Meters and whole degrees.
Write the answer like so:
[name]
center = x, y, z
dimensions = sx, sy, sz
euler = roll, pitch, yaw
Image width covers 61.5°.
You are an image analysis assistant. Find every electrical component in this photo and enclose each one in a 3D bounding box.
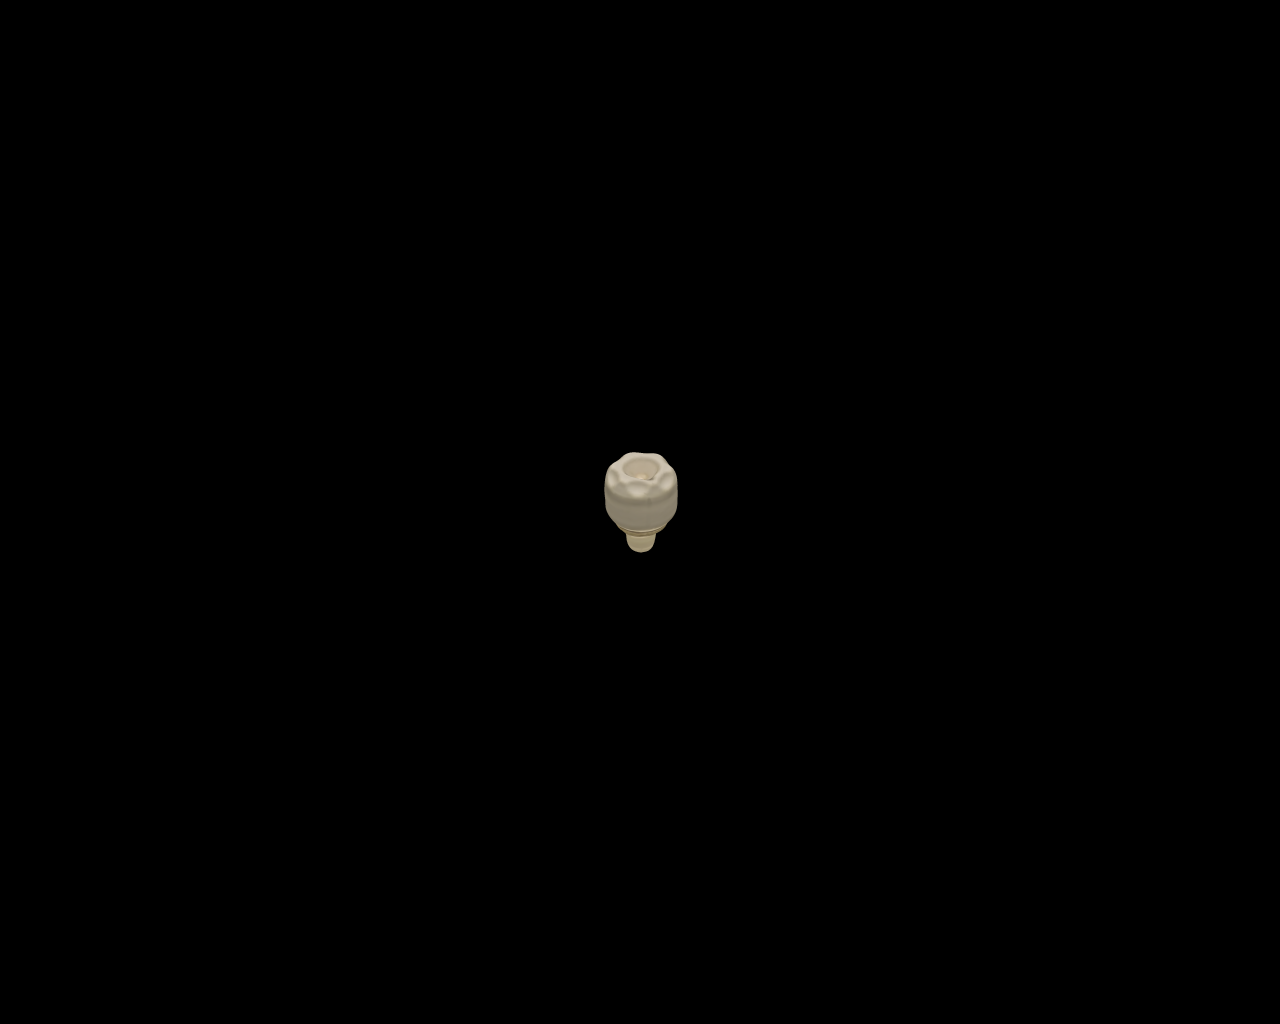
[electrical component]
center = 0.001, -0.003, 0.650
dimensions = 0.043, 0.062, 0.043
euler = 0, 36, 0
